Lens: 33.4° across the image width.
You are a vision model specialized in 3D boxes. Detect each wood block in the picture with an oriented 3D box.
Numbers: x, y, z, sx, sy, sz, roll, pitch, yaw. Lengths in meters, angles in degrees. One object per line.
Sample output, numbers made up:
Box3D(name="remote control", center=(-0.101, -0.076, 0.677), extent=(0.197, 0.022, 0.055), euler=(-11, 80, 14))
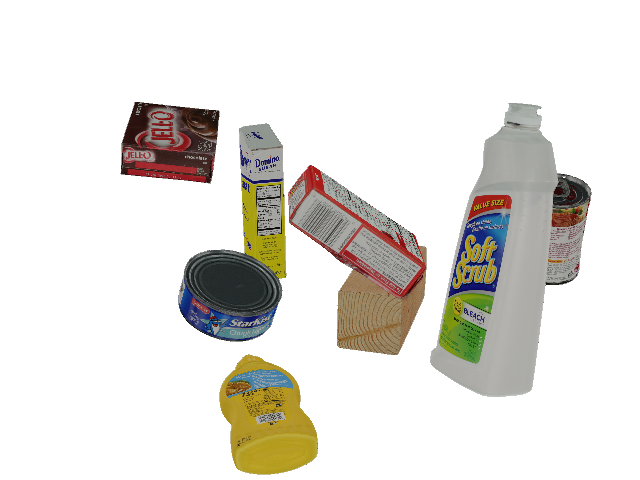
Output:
Box3D(name="wood block", center=(0.093, 0.080, 1.553), extent=(0.091, 0.090, 0.206), euler=(6, 21, 13))

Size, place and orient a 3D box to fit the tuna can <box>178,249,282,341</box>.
Box3D(name="tuna can", center=(-0.078, 0.047, 0.914), extent=(0.086, 0.034, 0.086), euler=(13, 34, -9))

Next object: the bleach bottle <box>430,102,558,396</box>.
Box3D(name="bleach bottle", center=(0.158, 0.004, 0.942), extent=(0.068, 0.251, 0.103), euler=(-1, 14, -27))

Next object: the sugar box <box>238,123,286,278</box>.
Box3D(name="sugar box", center=(-0.073, -0.047, 1.325), extent=(0.048, 0.176, 0.093), euler=(-9, 25, -11))

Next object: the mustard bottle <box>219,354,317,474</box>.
Box3D(name="mustard bottle", center=(-0.069, 0.194, 1.260), extent=(0.096, 0.058, 0.192), euler=(-9, 29, -10))

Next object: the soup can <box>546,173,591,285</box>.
Box3D(name="soup can", center=(0.250, -0.012, 1.145), extent=(0.068, 0.102, 0.068), euler=(-1, 34, 0))

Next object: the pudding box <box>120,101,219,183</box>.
Box3D(name="pudding box", center=(-0.150, -0.100, 1.074), extent=(0.090, 0.039, 0.113), euler=(6, 26, -6))

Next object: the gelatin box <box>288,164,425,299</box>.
Box3D(name="gelatin box", center=(0.022, -0.006, 0.676), extent=(0.089, 0.030, 0.073), euler=(35, 12, -10))
